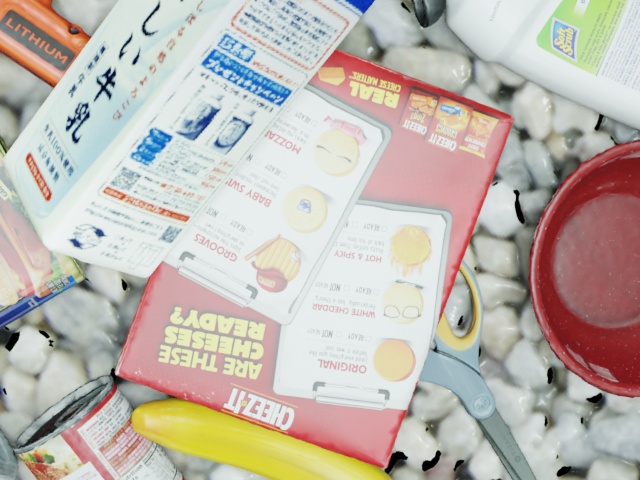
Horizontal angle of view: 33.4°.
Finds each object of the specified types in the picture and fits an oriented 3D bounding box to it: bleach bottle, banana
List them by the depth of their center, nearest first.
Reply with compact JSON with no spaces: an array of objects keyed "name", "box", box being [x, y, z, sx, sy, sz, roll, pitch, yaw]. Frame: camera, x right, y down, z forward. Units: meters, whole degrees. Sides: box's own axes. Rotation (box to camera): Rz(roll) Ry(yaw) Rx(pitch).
[{"name":"banana","box":[-0.020,0.132,0.637,0.197,0.070,0.037,25,88,-12]},{"name":"bleach bottle","box":[0.180,-0.132,0.659,0.250,0.068,0.102,21,89,-10]}]

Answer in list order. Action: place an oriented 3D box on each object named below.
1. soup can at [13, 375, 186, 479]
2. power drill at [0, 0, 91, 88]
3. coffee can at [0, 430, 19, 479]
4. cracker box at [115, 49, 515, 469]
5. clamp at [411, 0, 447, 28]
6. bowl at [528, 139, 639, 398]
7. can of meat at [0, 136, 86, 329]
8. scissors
[{"name":"soup can","box":[-0.120,0.139,0.619,0.068,0.068,0.102,-35,101,-6]},{"name":"power drill","box":[-0.103,-0.166,0.604,0.184,0.057,0.187,33,86,-10]},{"name":"coffee can","box":[-0.251,0.140,0.576,0.140,0.103,0.102,-44,101,-5]},{"name":"cracker box","box":[-0.004,0.001,0.622,0.164,0.072,0.214,20,92,-3]},{"name":"clamp","box":[0.040,-0.205,0.589,0.120,0.039,0.171,25,92,-17]},{"name":"bowl","box":[0.199,0.016,0.677,0.162,0.055,0.162,-1,95,-11]},{"name":"can of meat","box":[-0.193,0.002,0.600,0.084,0.057,0.102,-31,100,-10]},{"name":"scissors","box":[0.082,0.103,0.682,0.096,0.016,0.202,-17,98,-8]}]
